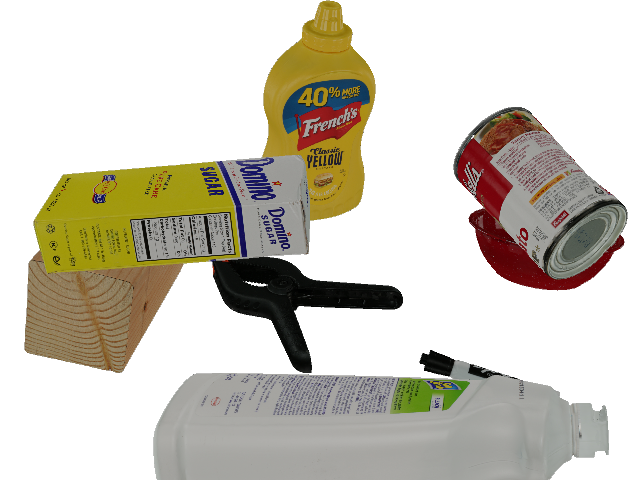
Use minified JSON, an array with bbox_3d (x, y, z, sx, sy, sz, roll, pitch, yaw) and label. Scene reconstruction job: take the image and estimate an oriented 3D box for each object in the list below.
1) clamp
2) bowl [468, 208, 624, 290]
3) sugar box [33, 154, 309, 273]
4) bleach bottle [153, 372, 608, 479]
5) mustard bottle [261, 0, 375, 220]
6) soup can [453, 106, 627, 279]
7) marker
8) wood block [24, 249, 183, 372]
[{"bbox_3d":[-0.041,0.064,1.122,0.210,0.036,0.164,19,34,27],"label":"clamp"},{"bbox_3d":[0.233,0.011,1.124,0.162,0.055,0.162,6,17,-2],"label":"bowl"},{"bbox_3d":[-0.096,-0.020,0.727,0.176,0.048,0.093,-7,24,3],"label":"sugar box"},{"bbox_3d":[0.038,0.115,0.620,0.251,0.068,0.102,-3,16,10],"label":"bleach bottle"},{"bbox_3d":[-0.002,-0.110,0.907,0.096,0.192,0.058,-8,36,-21],"label":"mustard bottle"},{"bbox_3d":[0.146,-0.032,0.711,0.068,0.069,0.102,0,41,-42],"label":"soup can"},{"bbox_3d":[0.144,0.120,0.913,0.121,0.020,0.020,18,2,6],"label":"marker"},{"bbox_3d":[-0.187,0.022,0.973,0.090,0.091,0.206,12,25,2],"label":"wood block"}]
